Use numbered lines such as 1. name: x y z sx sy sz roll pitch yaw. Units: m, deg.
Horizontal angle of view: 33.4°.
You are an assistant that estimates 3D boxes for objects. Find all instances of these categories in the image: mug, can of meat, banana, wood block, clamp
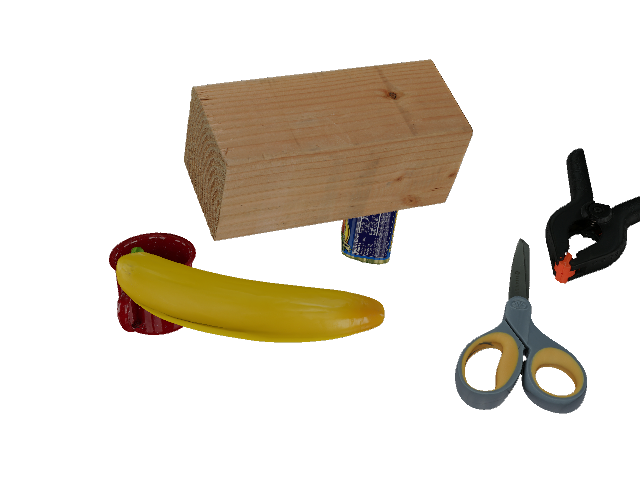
1. mug: -0.184 0.055 1.158 0.093 0.081 0.117 10 33 17
2. can of meat: 0.053 -0.031 1.137 0.057 0.084 0.102 8 20 -1
3. banana: -0.060 0.033 0.681 0.198 0.037 0.069 14 33 25
4. wood block: 0.004 -0.075 0.860 0.205 0.091 0.090 -10 -36 -20
5. clamp: 0.273 -0.028 1.085 0.120 0.039 0.171 29 54 32

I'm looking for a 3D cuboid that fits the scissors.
1. scissors: 0.159 0.061 0.769 0.096 0.016 0.201 18 37 21
